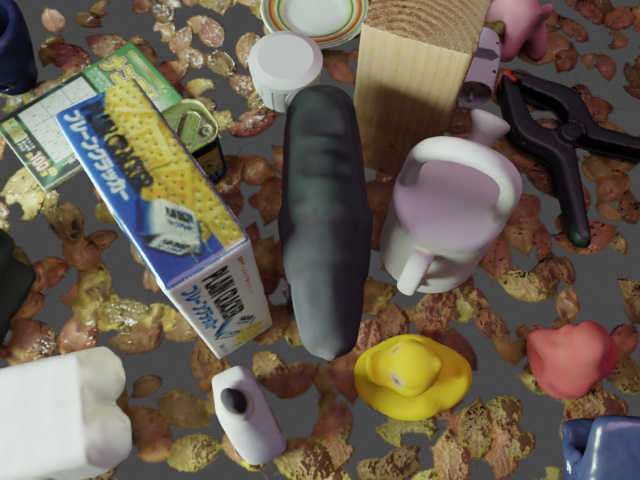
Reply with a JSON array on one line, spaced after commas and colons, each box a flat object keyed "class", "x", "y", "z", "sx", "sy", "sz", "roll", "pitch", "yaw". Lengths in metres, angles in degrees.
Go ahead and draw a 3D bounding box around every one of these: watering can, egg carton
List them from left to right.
[{"class": "egg carton", "x": -0.236, "y": 0.155, "z": 0.482, "sx": 0.150, "sy": 0.069, "sz": 0.107, "roll": -13, "pitch": 68, "yaw": -6}, {"class": "watering can", "x": 0.112, "y": -0.036, "z": 0.499, "sx": 0.101, "sy": 0.194, "sz": 0.173, "roll": 6, "pitch": 67, "yaw": 2}]

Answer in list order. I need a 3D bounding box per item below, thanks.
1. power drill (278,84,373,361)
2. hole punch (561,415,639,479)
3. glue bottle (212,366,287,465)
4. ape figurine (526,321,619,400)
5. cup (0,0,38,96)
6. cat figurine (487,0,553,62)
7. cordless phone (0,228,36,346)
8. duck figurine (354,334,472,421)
[{"class": "power drill", "x": 0.004, "y": 0.002, "z": 0.474, "sx": 0.075, "sy": 0.208, "sz": 0.229, "roll": -2, "pitch": 67, "yaw": -1}, {"class": "hole punch", "x": 0.262, "y": 0.196, "z": 0.462, "sx": 0.108, "sy": 0.091, "sz": 0.101, "roll": 5, "pitch": 67, "yaw": 1}, {"class": "glue bottle", "x": -0.058, "y": 0.130, "z": 0.439, "sx": 0.037, "sy": 0.173, "sz": 0.078, "roll": -25, "pitch": 70, "yaw": -10}, {"class": "ape figurine", "x": 0.225, "y": 0.098, "z": 0.501, "sx": 0.077, "sy": 0.092, "sz": 0.076, "roll": 26, "pitch": 70, "yaw": 10}, {"class": "cup", "x": -0.354, "y": -0.191, "z": 0.609, "sx": 0.091, "sy": 0.095, "sz": 0.118, "roll": 37, "pitch": 72, "yaw": 14}, {"class": "cat figurine", "x": 0.227, "y": -0.286, "z": 0.646, "sx": 0.067, "sy": 0.118, "sz": 0.127, "roll": -12, "pitch": 68, "yaw": -6}, {"class": "cordless phone", "x": -0.332, "y": 0.033, "z": 0.468, "sx": 0.094, "sy": 0.185, "sz": 0.147, "roll": 11, "pitch": 68, "yaw": 4}, {"class": "duck figurine", "x": 0.083, "y": 0.113, "z": 0.496, "sx": 0.104, "sy": 0.086, "sz": 0.077, "roll": 1, "pitch": 67, "yaw": 0}]
